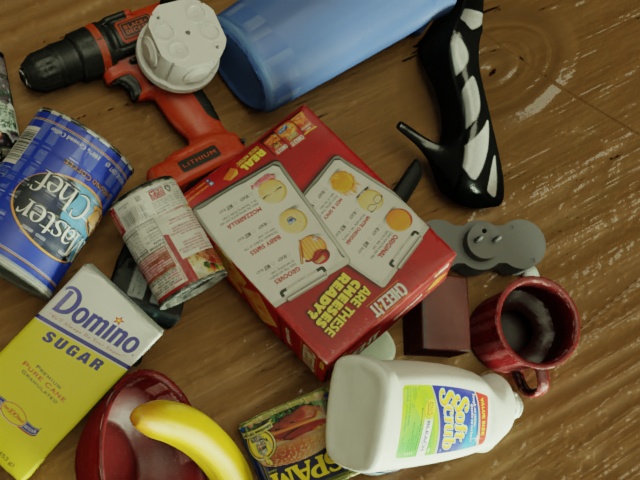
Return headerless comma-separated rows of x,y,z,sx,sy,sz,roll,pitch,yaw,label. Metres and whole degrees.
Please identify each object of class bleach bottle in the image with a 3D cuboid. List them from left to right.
0.112,0.155,0.996,0.250,0.068,0.102,4,95,-47,bleach bottle

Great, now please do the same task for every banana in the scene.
-0.102,0.193,0.942,0.197,0.037,0.069,60,25,-33,banana

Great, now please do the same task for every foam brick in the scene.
0.116,0.077,1.072,0.051,0.053,0.078,4,77,-17,foam brick

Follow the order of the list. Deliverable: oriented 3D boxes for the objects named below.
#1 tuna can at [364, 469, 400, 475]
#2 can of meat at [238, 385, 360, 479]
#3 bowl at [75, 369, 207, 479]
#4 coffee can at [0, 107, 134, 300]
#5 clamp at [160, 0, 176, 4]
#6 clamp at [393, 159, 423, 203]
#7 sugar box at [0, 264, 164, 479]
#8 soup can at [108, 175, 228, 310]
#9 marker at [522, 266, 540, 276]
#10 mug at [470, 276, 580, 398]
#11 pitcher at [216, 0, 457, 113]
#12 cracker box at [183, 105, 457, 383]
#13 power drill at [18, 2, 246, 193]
0.056,0.184,1.035,0.086,0.034,0.086,4,75,-16,tuna can
-0.016,0.190,0.984,0.102,0.057,0.084,-24,81,8,can of meat
-0.162,0.196,0.925,0.055,0.161,0.162,-14,77,24,bowl
-0.247,-0.032,0.950,0.102,0.103,0.140,33,74,-7,coffee can
-0.115,-0.325,1.101,0.209,0.036,0.165,-25,71,-32,clamp
0.040,-0.020,1.077,0.120,0.039,0.171,12,63,-7,clamp
-0.230,0.114,0.932,0.093,0.048,0.176,43,87,-3,sugar box
-0.136,0.002,0.952,0.068,0.069,0.102,-27,84,-22,soup can
0.233,0.060,1.130,0.020,0.020,0.121,-18,82,-21,marker
0.204,0.101,1.077,0.093,0.082,0.117,-10,79,-20,mug
0.008,-0.240,1.074,0.242,0.145,0.149,-35,91,-19,pitcher
-0.007,0.001,1.004,0.164,0.072,0.214,-39,73,-17,cracker box
-0.172,-0.131,1.031,0.184,0.057,0.187,-27,86,-22,power drill
